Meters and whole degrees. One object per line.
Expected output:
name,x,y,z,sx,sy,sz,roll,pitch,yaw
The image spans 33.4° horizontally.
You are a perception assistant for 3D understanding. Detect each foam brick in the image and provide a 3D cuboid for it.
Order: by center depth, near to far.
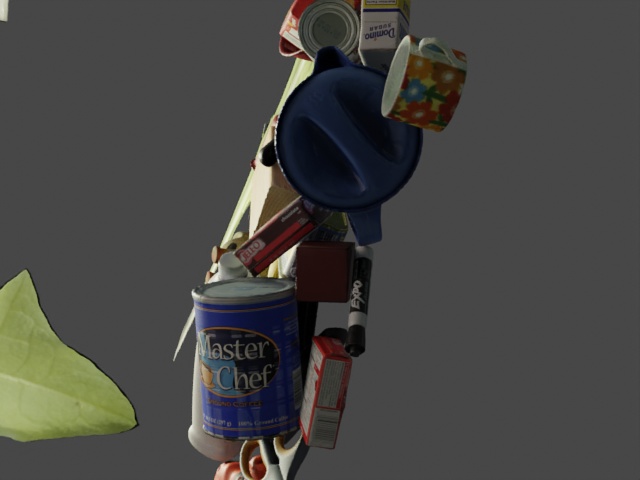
foam brick,0.006,0.030,1.035,0.078,0.051,0.053,-37,-52,-82

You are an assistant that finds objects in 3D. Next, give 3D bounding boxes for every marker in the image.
marker,0.037,0.057,0.991,0.020,0.020,0.121,117,165,-49

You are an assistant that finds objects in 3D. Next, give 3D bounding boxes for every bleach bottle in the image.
bleach bottle,-0.099,0.123,1.170,0.102,0.068,0.251,-36,-38,-39

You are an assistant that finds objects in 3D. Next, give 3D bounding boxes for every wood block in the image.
wood block,-0.034,-0.060,1.361,0.206,0.090,0.090,-94,23,-64

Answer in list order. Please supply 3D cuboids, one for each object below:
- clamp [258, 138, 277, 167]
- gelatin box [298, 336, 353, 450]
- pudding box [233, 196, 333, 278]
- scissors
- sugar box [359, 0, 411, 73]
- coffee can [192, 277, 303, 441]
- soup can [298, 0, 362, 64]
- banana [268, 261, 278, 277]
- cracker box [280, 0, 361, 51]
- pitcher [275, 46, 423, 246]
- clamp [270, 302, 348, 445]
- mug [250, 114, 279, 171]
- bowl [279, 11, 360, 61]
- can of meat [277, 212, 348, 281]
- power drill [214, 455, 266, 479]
clamp,-0.001,-0.143,1.334,0.171,0.120,0.039,-70,-25,-53
gelatin box,0.005,0.140,0.993,0.073,0.030,0.089,-133,53,-79
pudding box,-0.036,-0.011,1.110,0.090,0.039,0.113,-38,1,13
scissors,-0.024,0.236,1.033,0.096,0.016,0.202,-47,31,-1
sugar box,0.069,-0.256,1.083,0.093,0.048,0.176,51,-141,-74
coffee can,-0.069,0.114,1.050,0.103,0.102,0.140,-134,40,-79
soup can,0.015,-0.214,1.125,0.102,0.068,0.068,-19,-54,-83
banana,-0.048,0.002,1.438,0.197,0.070,0.037,-81,-33,-59
cracker box,0.040,-0.326,1.262,0.213,0.072,0.164,-58,6,-2
pitcher,0.020,-0.098,1.063,0.149,0.145,0.243,-60,8,6
clamp,-0.019,0.136,1.127,0.164,0.036,0.210,-116,39,-66
mug,-0.046,-0.124,1.507,0.117,0.093,0.082,-27,-35,-63
bowl,0.020,-0.293,1.428,0.162,0.055,0.162,-37,30,25
can of meat,-0.008,0.001,1.220,0.102,0.057,0.084,-101,30,-67
power drill,-0.089,0.322,1.173,0.188,0.057,0.184,162,127,-75
